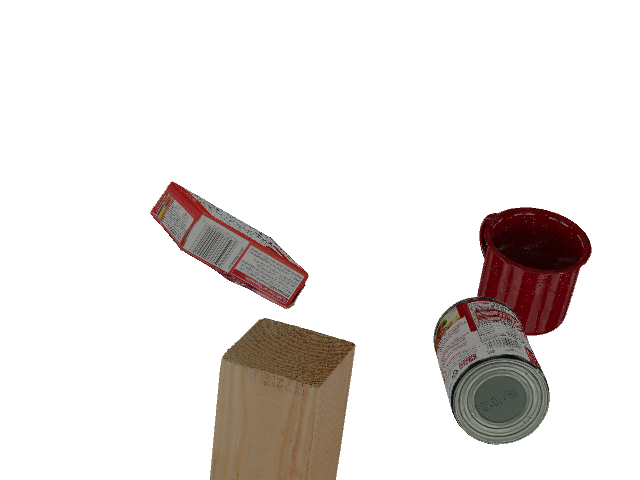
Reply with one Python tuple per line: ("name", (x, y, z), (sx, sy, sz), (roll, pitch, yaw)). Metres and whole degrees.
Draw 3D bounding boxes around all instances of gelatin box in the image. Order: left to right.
("gelatin box", (-0.059, 0.003, 0.687), (0.089, 0.030, 0.073), (32, 4, -30))

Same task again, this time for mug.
("mug", (0.179, 0.023, 0.956), (0.093, 0.081, 0.117), (-17, 43, -26))

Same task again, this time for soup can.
("soup can", (0.119, 0.090, 0.754), (0.068, 0.068, 0.102), (0, 20, -1))

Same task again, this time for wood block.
("wood block", (-0.038, 0.185, 0.922), (0.090, 0.206, 0.090), (14, 24, 16))
